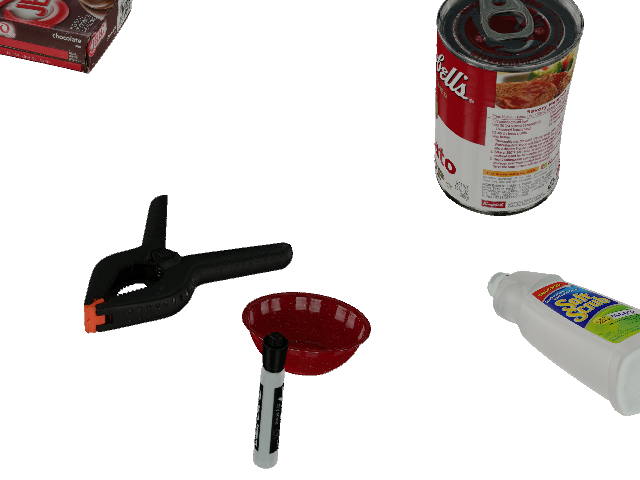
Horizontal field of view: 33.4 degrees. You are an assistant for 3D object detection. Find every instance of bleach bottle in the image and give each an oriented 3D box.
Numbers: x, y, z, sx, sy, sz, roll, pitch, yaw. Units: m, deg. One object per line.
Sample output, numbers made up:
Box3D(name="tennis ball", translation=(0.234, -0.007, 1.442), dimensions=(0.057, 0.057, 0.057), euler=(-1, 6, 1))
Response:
Box3D(name="bleach bottle", translation=(0.243, 0.084, 1.045), dimensions=(0.102, 0.068, 0.251), euler=(-16, 23, -24))

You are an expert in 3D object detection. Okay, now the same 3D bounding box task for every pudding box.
Box3D(name="pudding box", translation=(-0.202, -0.177, 0.820), dimensions=(0.090, 0.039, 0.113), euler=(13, 37, 2))

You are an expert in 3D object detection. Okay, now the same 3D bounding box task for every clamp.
Box3D(name="clamp", translation=(-0.150, 0.022, 0.990), dimensions=(0.165, 0.036, 0.209), euler=(25, 37, 30))

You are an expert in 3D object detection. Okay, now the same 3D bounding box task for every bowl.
Box3D(name="bowl", translation=(-0.020, 0.123, 1.335), dimensions=(0.162, 0.055, 0.162), euler=(6, 22, -2))

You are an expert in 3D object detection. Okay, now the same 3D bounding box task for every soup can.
Box3D(name="soup can", translation=(0.091, -0.070, 0.535), dimensions=(0.068, 0.068, 0.102), euler=(0, -40, 5))

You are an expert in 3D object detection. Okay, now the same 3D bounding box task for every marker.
Box3D(name="marker", translation=(-0.037, 0.117, 0.779), dimensions=(0.020, 0.121, 0.020), euler=(5, 33, -3))
